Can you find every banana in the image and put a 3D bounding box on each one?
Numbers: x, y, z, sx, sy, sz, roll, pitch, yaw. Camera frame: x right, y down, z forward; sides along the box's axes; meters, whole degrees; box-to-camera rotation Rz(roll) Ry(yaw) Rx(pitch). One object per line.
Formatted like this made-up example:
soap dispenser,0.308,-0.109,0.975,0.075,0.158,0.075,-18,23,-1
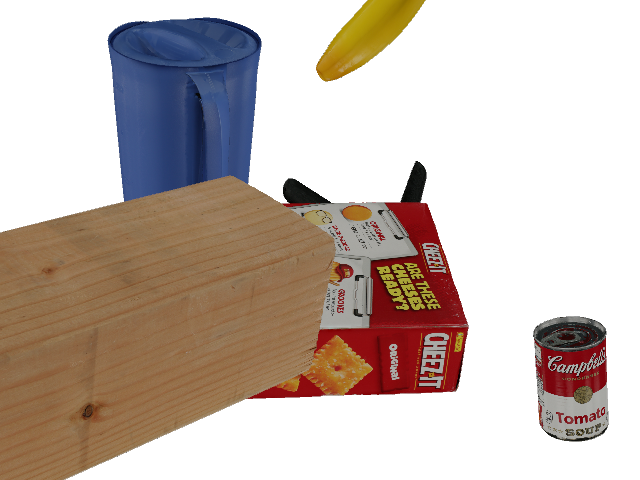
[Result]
banana,0.057,-0.198,0.835,0.070,0.197,0.037,-11,-46,42

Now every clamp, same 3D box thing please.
clamp,0.056,0.004,1.095,0.164,0.210,0.036,-4,-36,-16

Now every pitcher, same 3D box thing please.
pitcher,-0.121,-0.071,0.975,0.145,0.243,0.149,14,31,18

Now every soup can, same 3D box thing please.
soup can,0.242,0.134,1.031,0.068,0.102,0.068,-7,21,2

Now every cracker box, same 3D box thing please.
cracker box,-0.013,0.042,0.802,0.213,0.072,0.164,0,34,-6

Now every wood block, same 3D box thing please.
wood block,-0.099,0.042,0.540,0.090,0.091,0.205,32,34,34
